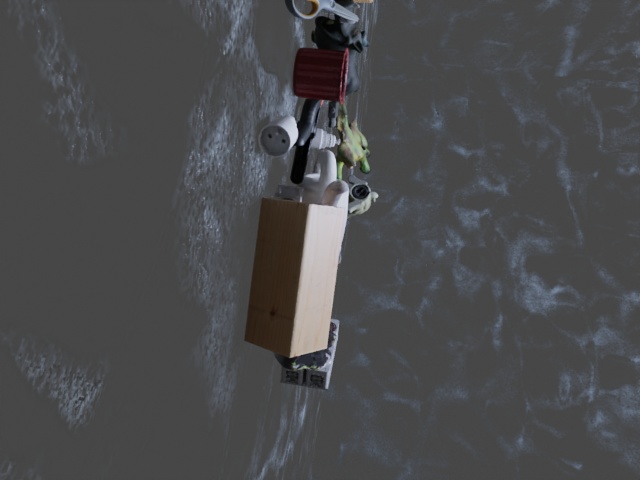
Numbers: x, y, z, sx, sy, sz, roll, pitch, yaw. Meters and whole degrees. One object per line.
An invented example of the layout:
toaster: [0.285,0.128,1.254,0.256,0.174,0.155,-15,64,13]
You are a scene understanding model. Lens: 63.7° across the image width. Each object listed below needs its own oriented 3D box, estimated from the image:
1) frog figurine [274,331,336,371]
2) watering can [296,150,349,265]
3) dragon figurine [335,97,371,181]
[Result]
frog figurine: [-0.047,0.167,1.001,0.162,0.123,0.134,54,-17,41]
watering can: [0.003,-0.048,0.951,0.352,0.104,0.222,-104,-161,-74]
dragon figurine: [0.091,-0.343,1.618,0.237,0.122,0.421,79,9,-46]
